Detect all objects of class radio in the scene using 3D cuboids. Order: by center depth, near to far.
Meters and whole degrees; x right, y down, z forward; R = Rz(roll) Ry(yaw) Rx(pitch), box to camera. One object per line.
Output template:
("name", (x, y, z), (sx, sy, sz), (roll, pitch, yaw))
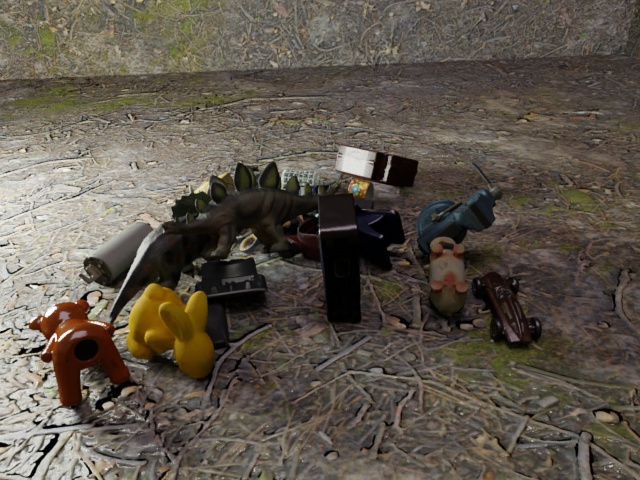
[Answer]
("radio", (0.039, 0.038, 1.030), (0.073, 0.229, 0.131), (-5, 33, 2))

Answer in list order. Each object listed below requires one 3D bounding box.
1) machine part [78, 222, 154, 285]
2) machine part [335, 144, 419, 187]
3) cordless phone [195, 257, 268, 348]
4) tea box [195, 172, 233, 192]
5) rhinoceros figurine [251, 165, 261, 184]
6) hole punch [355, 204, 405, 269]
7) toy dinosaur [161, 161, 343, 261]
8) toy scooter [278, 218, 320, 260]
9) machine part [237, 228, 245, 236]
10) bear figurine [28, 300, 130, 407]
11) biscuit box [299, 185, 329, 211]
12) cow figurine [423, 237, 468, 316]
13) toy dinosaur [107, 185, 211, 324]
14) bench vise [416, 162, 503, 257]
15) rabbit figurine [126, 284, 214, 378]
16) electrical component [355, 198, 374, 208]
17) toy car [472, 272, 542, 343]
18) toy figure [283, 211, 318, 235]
("machine part", (-0.449, 0.027, 1.220), (0.079, 0.079, 0.243), (9, 31, 17))
("machine part", (0.160, -0.210, 1.533), (0.202, 0.087, 0.201), (22, 14, 39))
("cordless phone", (-0.170, 0.128, 1.051), (0.147, 0.088, 0.184), (-6, 41, -10))
("tea box", (-0.295, -0.105, 1.421), (0.098, 0.068, 0.170), (-20, 22, 29))
("rhinoceros figurine", (-0.178, -0.152, 1.524), (0.112, 0.073, 0.191), (-21, 35, -33))
("hole punch", (0.120, -0.004, 1.207), (0.116, 0.142, 0.092), (6, 53, 28))
("toy dinosaur", (-0.122, -0.066, 1.151), (0.471, 0.198, 0.105), (-9, 4, -41))
("toy scooter", (-0.003, -0.004, 1.258), (0.184, 0.075, 0.135), (3, 31, 16))
("machine part", (-0.235, -0.037, 1.316), (0.139, 0.039, 0.084), (-19, 51, 8))
("bear figurine", (-0.429, 0.184, 0.938), (0.120, 0.131, 0.196), (-22, 18, -34))
("biscuit box", (-0.011, -0.109, 1.378), (0.059, 0.062, 0.202), (2, 5, 14))
("cow figurine", (0.258, 0.068, 1.096), (0.086, 0.127, 0.195), (2, 44, 7))
("toy dinosaur", (-0.305, 0.019, 1.115), (0.131, 0.191, 0.405), (8, 30, 20))
("bench vise", (0.310, -0.061, 1.252), (0.129, 0.223, 0.241), (37, 11, -8))
("rabbit figurine", (-0.241, 0.159, 0.937), (0.173, 0.162, 0.122), (42, 36, 27))
("electrical component", (0.077, -0.066, 1.379), (0.115, 0.058, 0.134), (7, 31, 11))
("toy car", (0.359, 0.126, 1.040), (0.089, 0.053, 0.202), (2, 29, 0))
("toy figure", (-0.065, -0.044, 1.348), (0.154, 0.057, 0.064), (-8, 37, -21))
